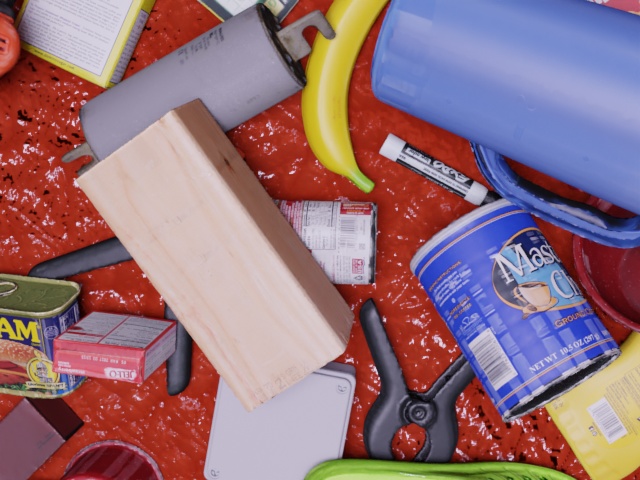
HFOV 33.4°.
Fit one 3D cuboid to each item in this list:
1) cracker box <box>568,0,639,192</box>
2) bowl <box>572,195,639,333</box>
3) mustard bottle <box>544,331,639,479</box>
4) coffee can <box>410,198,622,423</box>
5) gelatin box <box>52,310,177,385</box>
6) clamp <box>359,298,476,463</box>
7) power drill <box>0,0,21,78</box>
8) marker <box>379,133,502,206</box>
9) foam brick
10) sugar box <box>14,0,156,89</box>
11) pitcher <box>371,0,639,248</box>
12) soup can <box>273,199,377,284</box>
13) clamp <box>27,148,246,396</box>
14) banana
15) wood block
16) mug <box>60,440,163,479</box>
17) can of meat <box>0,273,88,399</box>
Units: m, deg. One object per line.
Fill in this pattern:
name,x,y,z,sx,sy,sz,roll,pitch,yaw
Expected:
cracker box,0.217,-0.169,0.825,0.164,0.072,0.214,-30,92,7
bowl,0.278,0.015,0.825,0.162,0.055,0.162,-7,59,11
mustard bottle,0.278,0.109,0.852,0.192,0.058,0.096,-33,85,7
coffee can,0.147,0.053,0.814,0.103,0.102,0.140,-32,71,6
gelatin box,-0.160,0.084,0.839,0.073,0.089,0.030,6,103,8
clamp,0.071,0.130,0.880,0.120,0.039,0.171,19,94,2
power drill,-0.257,-0.202,0.834,0.057,0.185,0.187,18,81,-31
marker,0.105,-0.050,0.871,0.121,0.020,0.020,29,97,2
foam brick,-0.250,0.170,0.903,0.078,0.051,0.053,-43,92,7
sugar box,-0.175,-0.220,0.865,0.093,0.048,0.176,26,93,1
pitcher,0.161,-0.100,0.746,0.243,0.145,0.149,22,86,10
soup can,-0.006,0.001,0.860,0.102,0.068,0.068,2,95,4
clamp,-0.138,0.005,0.886,0.164,0.036,0.210,30,101,1
banana,0.024,-0.140,0.862,0.069,0.037,0.198,8,96,-7
wood block,-0.071,0.009,0.784,0.090,0.090,0.206,-34,97,13
mug,-0.194,0.221,0.887,0.117,0.081,0.093,9,96,4
can of meat,-0.244,0.079,0.877,0.102,0.057,0.084,5,116,16
